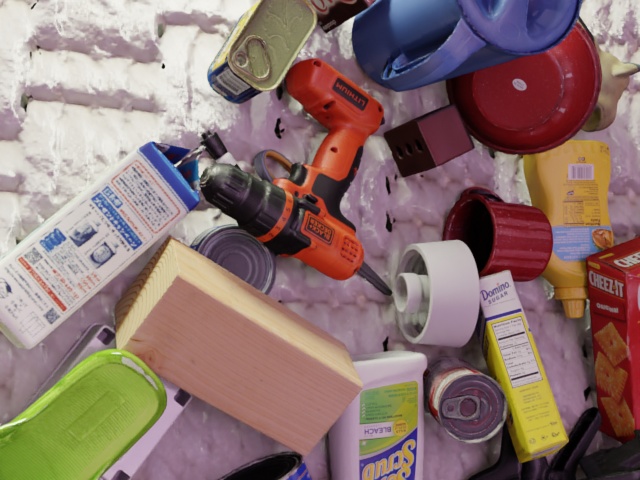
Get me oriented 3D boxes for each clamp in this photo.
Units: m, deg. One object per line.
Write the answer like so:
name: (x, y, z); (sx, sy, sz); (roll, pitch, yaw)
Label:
clamp: (0.215, 0.261, 1.091); (0.165, 0.036, 0.210); (33, 89, 19)
clamp: (0.254, 0.251, 1.146); (0.120, 0.039, 0.171); (2, 83, -17)

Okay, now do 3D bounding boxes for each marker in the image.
marker: (-0.077, -0.055, 1.038); (0.020, 0.020, 0.121); (-39, 101, -21)

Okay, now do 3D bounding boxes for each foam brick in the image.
foam brick: (0.110, -0.101, 1.090); (0.051, 0.078, 0.053); (-27, 95, -22)

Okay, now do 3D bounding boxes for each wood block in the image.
wood block: (-0.074, 0.097, 0.965); (0.206, 0.090, 0.091); (33, 103, -23)

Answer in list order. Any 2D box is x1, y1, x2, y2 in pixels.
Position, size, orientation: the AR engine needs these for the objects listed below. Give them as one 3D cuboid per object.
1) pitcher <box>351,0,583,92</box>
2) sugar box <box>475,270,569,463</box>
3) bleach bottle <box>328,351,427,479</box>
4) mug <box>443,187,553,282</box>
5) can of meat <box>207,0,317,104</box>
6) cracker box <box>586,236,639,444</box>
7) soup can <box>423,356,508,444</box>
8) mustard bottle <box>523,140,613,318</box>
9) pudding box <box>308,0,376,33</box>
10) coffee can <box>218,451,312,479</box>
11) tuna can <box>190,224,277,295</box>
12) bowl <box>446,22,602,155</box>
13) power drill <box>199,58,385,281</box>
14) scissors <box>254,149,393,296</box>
pitcher: (0.118, -0.208, 1.010); (0.149, 0.243, 0.145); (-5, 88, -23)
sugar box: (0.192, 0.127, 1.058); (0.048, 0.093, 0.176); (-18, 72, -3)
bleach bottle: (0.062, 0.240, 1.053); (0.102, 0.068, 0.251); (-4, 90, -24)
mug: (0.184, -0.008, 1.116); (0.081, 0.093, 0.117); (5, 48, -28)
can of meat: (-0.059, -0.184, 1.020); (0.057, 0.084, 0.102); (35, 74, -17)
cracker box: (0.379, 0.100, 1.160); (0.164, 0.072, 0.214); (-19, 113, -23)
soup can: (0.139, 0.156, 1.061); (0.068, 0.102, 0.068); (0, 94, -7)
mustard bottle: (0.272, -0.011, 1.162); (0.096, 0.058, 0.191); (-1, 86, -22)
pudding box: (0.009, -0.258, 1.038); (0.039, 0.114, 0.090); (-43, 102, -16)
coffee can: (-0.037, 0.281, 0.985); (0.102, 0.103, 0.140); (-24, 95, -23)
tuna can: (-0.085, 0.027, 1.020); (0.086, 0.034, 0.086); (2, 85, -23)
bowl: (0.205, -0.162, 1.095); (0.162, 0.055, 0.162); (4, 107, 15)
power drill: (-0.018, -0.076, 1.014); (0.184, 0.057, 0.187); (33, 62, -32)
scissors: (-0.007, 0.001, 1.052); (0.201, 0.016, 0.096); (54, 46, -11)
